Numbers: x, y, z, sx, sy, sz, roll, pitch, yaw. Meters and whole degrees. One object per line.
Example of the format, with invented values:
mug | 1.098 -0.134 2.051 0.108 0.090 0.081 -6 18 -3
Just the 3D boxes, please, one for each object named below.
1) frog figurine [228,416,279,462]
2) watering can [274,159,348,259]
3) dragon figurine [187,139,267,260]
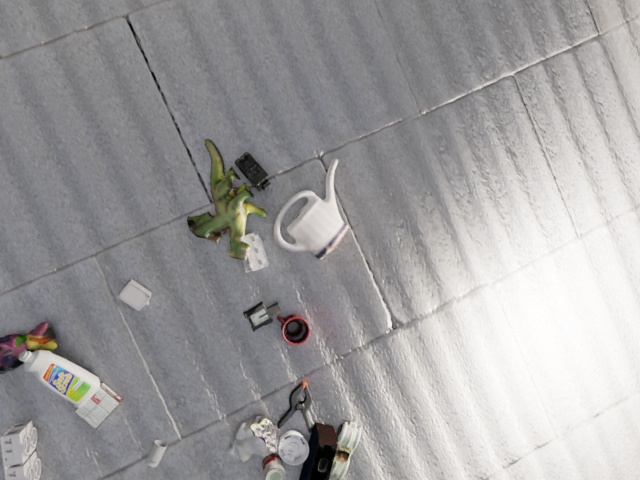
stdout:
frog figurine | -0.220 0.662 1.695 0.136 0.125 0.157 38 120 -17
watering can | 0.005 -0.087 1.723 0.223 0.104 0.349 43 83 -9
dragon figurine | -0.330 -0.109 1.658 0.242 0.121 0.414 -39 74 2
